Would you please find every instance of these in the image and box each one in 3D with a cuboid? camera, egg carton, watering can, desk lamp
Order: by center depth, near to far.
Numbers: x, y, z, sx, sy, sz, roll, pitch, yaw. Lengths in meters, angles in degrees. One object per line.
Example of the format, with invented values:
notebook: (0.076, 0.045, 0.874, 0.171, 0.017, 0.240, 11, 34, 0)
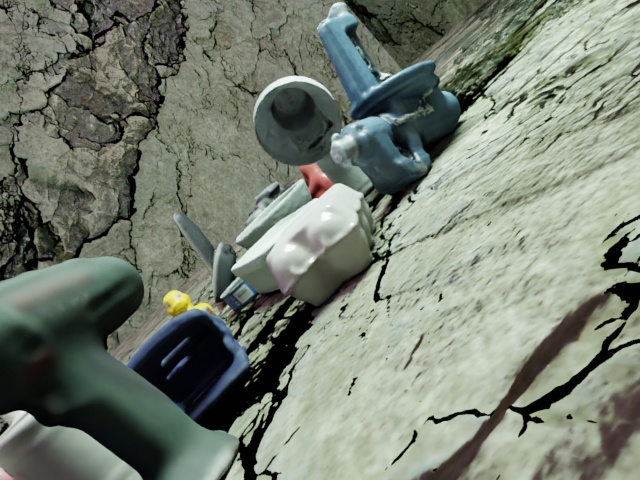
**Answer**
watering can: (-0.249, 0.171, 0.514, 0.101, 0.194, 0.173, -39, 10, 22)
egg carton: (0.005, 0.002, 0.590, 0.107, 0.069, 0.150, -41, 9, 16)
desk lamp: (0.000, -0.152, 0.860, 0.118, 0.213, 0.203, -41, 9, 12)
camera: (-0.077, -0.064, 1.154, 0.136, 0.101, 0.143, -33, 14, 48)

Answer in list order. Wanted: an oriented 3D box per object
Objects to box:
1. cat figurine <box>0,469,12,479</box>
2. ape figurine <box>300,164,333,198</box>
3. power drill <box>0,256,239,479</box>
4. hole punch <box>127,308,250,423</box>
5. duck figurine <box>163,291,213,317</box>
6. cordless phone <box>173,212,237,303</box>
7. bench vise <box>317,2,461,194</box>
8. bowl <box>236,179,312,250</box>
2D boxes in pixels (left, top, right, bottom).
cat figurine: (-0.415, 0.329, 0.747, 0.067, 0.118, 0.127, -48, 10, -27)
ape figurine: (0.000, -0.119, 1.101, 0.078, 0.092, 0.076, -46, 10, -15)
power drill: (-0.160, 0.109, 0.369, 0.075, 0.208, 0.230, -39, 10, 25)
hole punch: (-0.134, 0.123, 0.567, 0.109, 0.091, 0.101, -44, 9, -7)
duck figurine: (-0.252, 0.130, 1.061, 0.077, 0.086, 0.104, -45, 9, -12)
cordless phone: (-0.216, 0.025, 1.073, 0.094, 0.185, 0.147, -44, 9, -7)
bench vise: (0.067, -0.180, 0.685, 0.121, 0.220, 0.208, -37, 11, 35)
bowl: (-0.068, -0.029, 1.036, 0.167, 0.075, 0.167, -42, 9, 9)
